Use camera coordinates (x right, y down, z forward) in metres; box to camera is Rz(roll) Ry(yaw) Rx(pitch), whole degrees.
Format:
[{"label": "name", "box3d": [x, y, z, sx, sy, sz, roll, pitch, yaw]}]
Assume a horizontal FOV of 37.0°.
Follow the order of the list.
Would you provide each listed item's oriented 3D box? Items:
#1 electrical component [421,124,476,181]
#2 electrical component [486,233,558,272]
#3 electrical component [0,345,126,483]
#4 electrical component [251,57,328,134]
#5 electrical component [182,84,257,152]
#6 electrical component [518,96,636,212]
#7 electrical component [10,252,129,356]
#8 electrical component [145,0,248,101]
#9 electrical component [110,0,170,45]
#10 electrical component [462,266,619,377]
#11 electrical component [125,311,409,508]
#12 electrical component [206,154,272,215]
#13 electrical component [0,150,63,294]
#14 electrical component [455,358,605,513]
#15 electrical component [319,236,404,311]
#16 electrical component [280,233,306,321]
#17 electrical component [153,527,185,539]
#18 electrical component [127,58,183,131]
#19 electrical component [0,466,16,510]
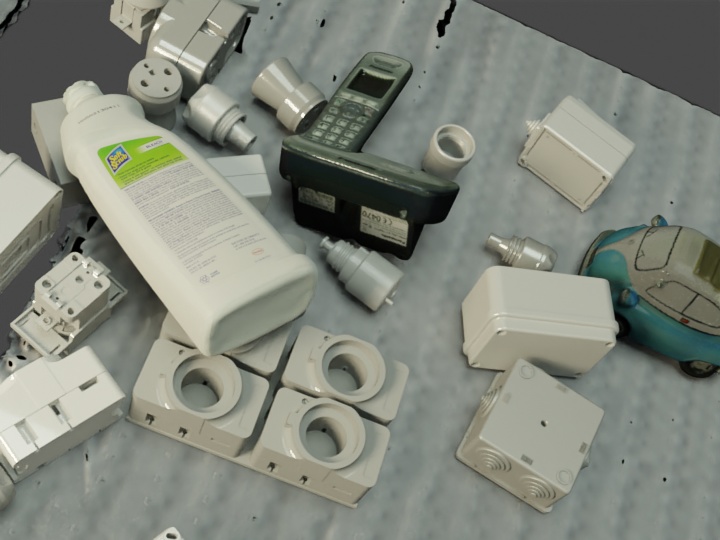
[{"label": "electrical component", "box3d": [0.078, -0.102, 0.968, 0.040, 0.046, 0.040, 7, 61, -14]}, {"label": "electrical component", "box3d": [0.141, -0.015, 0.947, 0.061, 0.035, 0.035, 27, 58, 1]}, {"label": "electrical component", "box3d": [-0.221, 0.099, 0.765, 0.089, 0.050, 0.055, -32, 76, -29]}, {"label": "electrical component", "box3d": [-0.062, -0.154, 0.953, 0.055, 0.045, 0.045, 45, 59, 9]}, {"label": "electrical component", "box3d": [-0.117, -0.127, 0.923, 0.062, 0.043, 0.043, 39, 59, 4]}, {"label": "electrical component", "box3d": [0.198, -0.115, 1.003, 0.096, 0.061, 0.061, 38, 59, 5]}, {"label": "electrical component", "box3d": [-0.215, 0.023, 0.800, 0.042, 0.063, 0.081, 39, 59, 7]}, {"label": "electrical component", "box3d": [-0.148, -0.202, 0.947, 0.059, 0.053, 0.095, 28, 58, -1]}, {"label": "electrical component", "box3d": [-0.191, -0.240, 0.953, 0.048, 0.055, 0.066, 39, 59, 6]}, {"label": "electrical component", "box3d": [0.148, 0.045, 0.892, 0.113, 0.078, 0.057, 7, 58, -14]}, {"label": "electrical component", "box3d": [-0.067, 0.091, 0.811, 0.186, 0.060, 0.105, 22, 59, -5]}, {"label": "electrical component", "box3d": [-0.099, -0.043, 0.870, 0.047, 0.065, 0.076, -7, 65, -21]}, {"label": "electrical component", "box3d": [-0.279, -0.025, 0.798, 0.057, 0.078, 0.113, 34, 58, -1]}, {"label": "electrical component", "box3d": [0.138, 0.130, 0.860, 0.100, 0.048, 0.099, 32, 58, 1]}, {"label": "electrical component", "box3d": [0.000, 0.000, 0.892, 0.078, 0.040, 0.040, 37, 59, 5]}, {"label": "electrical component", "box3d": [-0.063, 0.004, 0.872, 0.044, 0.044, 0.065, 11, 55, -11]}, {"label": "electrical component", "box3d": [-0.136, 0.221, 0.719, 0.096, 0.061, 0.061, -35, 77, -29]}, {"label": "electrical component", "box3d": [-0.174, -0.146, 0.908, 0.045, 0.055, 0.045, 7, 61, -13]}, {"label": "electrical component", "box3d": [-0.268, 0.155, 0.725, 0.043, 0.043, 0.062, 44, 60, 9]}]
